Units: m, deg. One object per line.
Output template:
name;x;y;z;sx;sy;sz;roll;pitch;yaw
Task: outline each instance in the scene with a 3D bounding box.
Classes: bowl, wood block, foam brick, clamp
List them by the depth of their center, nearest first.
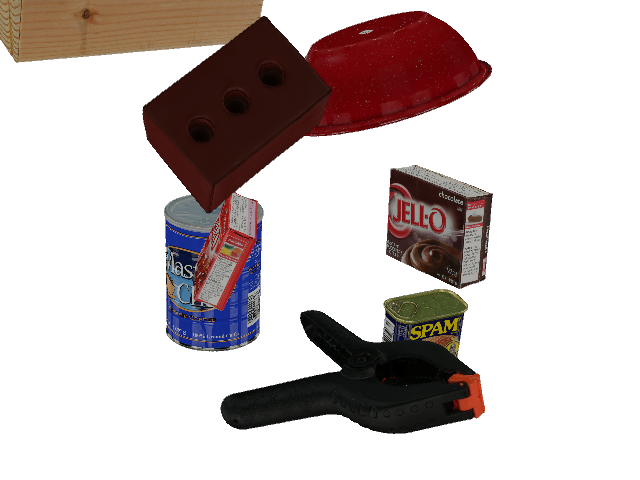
foam brick;-0.042;-0.061;0.528;0.078;0.053;0.051;-41;-5;-12
clamp;0.020;0.096;0.699;0.172;0.039;0.120;8;41;41
bowl;0.044;-0.133;0.804;0.162;0.055;0.162;-16;19;5
wood block;-0.153;-0.209;0.850;0.205;0.091;0.090;-12;44;-32

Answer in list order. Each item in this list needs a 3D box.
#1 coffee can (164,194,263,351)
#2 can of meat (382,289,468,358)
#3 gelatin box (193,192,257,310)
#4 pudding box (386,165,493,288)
coffee can;-0.113;0.032;1.130;0.103;0.140;0.103;2;22;-1
can of meat;0.125;0.114;1.307;0.101;0.084;0.057;-9;30;-25
gelatin box;-0.082;0.007;0.920;0.030;0.073;0.089;22;22;-13
pudding box;0.111;-0.015;1.016;0.039;0.090;0.114;-14;24;-35
